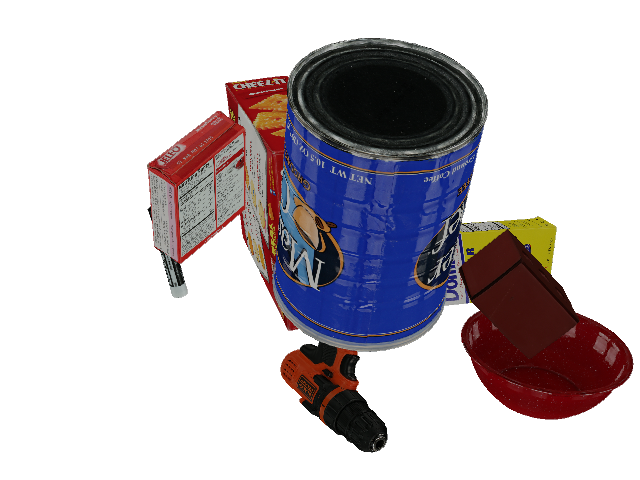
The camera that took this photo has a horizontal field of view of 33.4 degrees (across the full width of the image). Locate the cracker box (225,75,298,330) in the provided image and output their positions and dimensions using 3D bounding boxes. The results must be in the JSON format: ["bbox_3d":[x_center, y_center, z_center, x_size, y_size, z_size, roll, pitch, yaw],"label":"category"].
[{"bbox_3d":[-0.028,-0.042,0.963,0.072,0.164,0.214,-9,25,-11],"label":"cracker box"}]

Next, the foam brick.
[{"bbox_3d":[0.154,0.042,0.828,0.051,0.078,0.053,-40,24,15],"label":"foam brick"}]

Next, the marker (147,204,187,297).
[{"bbox_3d":[-0.173,0.010,1.205,0.020,0.121,0.020,-9,30,5],"label":"marker"}]

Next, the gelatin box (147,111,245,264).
[{"bbox_3d":[-0.087,-0.038,0.760,0.030,0.089,0.073,32,55,22],"label":"gelatin box"}]

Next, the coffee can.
[{"bbox_3d":[0.028,-0.023,0.583,0.102,0.140,0.103,3,43,-3],"label":"coffee can"}]

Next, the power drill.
[{"bbox_3d":[0.039,0.123,1.206,0.057,0.188,0.185,13,15,-42],"label":"power drill"}]

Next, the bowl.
[{"bbox_3d":[0.212,0.122,1.019,0.162,0.055,0.162,4,27,-2],"label":"bowl"}]

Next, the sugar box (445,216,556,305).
[{"bbox_3d":[0.194,0.026,1.280,0.176,0.093,0.048,-6,20,-23],"label":"sugar box"}]
